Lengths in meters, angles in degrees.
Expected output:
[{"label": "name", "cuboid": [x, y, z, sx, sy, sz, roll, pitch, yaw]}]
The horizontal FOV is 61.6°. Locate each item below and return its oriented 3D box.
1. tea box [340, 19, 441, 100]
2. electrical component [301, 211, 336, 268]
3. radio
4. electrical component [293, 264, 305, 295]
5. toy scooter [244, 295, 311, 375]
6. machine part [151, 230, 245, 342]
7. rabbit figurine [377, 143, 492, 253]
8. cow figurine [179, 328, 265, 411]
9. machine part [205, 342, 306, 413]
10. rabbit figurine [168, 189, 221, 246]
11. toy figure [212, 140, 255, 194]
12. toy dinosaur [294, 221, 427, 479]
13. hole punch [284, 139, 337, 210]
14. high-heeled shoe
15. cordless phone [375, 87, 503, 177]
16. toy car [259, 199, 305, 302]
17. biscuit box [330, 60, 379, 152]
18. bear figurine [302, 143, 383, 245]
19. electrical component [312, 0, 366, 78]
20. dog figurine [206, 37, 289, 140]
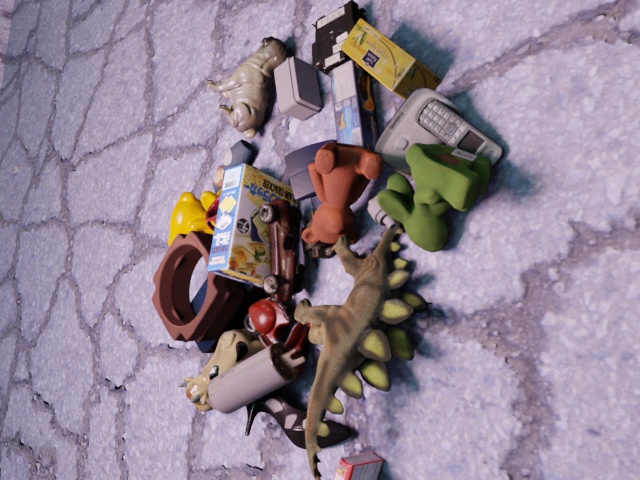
[{"label": "tea box", "cuboid": [0.126, -0.320, 0.977, 0.068, 0.098, 0.170, -53, 51, 19]}, {"label": "electrical component", "cuboid": [-0.003, -0.004, 1.063, 0.078, 0.045, 0.102, 131, 135, -58]}, {"label": "radio", "cuboid": [-0.204, 0.137, 1.188, 0.229, 0.073, 0.131, -54, 53, 21]}, {"label": "electrical component", "cuboid": [-0.068, 0.080, 1.113, 0.063, 0.021, 0.094, 44, 111, 38]}, {"label": "toy scooter", "cuboid": [-0.069, 0.172, 1.062, 0.135, 0.075, 0.184, -51, 57, 22]}, {"label": "machine part", "cuboid": [-0.258, 0.098, 1.135, 0.202, 0.087, 0.201, 48, 112, 38]}, {"label": "rabbit figurine", "cuboid": [0.172, -0.058, 0.857, 0.159, 0.121, 0.170, 20, 124, 14]}, {"label": "cow figurine", "cuboid": [-0.207, 0.275, 1.125, 0.086, 0.127, 0.194, 38, 104, 42]}, {"label": "machine part", "cuboid": [-0.128, 0.260, 1.009, 0.243, 0.079, 0.079, -32, 62, 26]}, {"label": "rabbit figurine", "cuboid": [-0.246, -0.040, 1.240, 0.173, 0.122, 0.162, 22, 107, 20]}, {"label": "toy figure", "cuboid": [-0.212, -0.166, 1.267, 0.154, 0.058, 0.064, -50, 15, 24]}, {"label": "toy dinosaur", "cuboid": [0.057, 0.152, 0.902, 0.199, 0.105, 0.471, 18, 77, 38]}, {"label": "hole punch", "cuboid": [-0.001, -0.132, 1.057, 0.116, 0.092, 0.142, -30, 60, 29]}, {"label": "high-heeled shoe", "cuboid": [-0.045, 0.314, 1.036, 0.249, 0.086, 0.145, -5, 46, 23]}, {"label": "cordless phone", "cuboid": [0.199, -0.152, 0.903, 0.184, 0.088, 0.146, 42, 109, 18]}, {"label": "toy car", "cuboid": [-0.069, 0.019, 1.045, 0.053, 0.089, 0.202, -10, 80, 37]}, {"label": "biscuit box", "cuboid": [0.068, -0.238, 1.033, 0.059, 0.062, 0.202, -17, 71, 37]}, {"label": "bear figurine", "cuboid": [0.032, -0.070, 0.952, 0.132, 0.120, 0.195, -107, 26, -72]}, {"label": "electrical component", "cuboid": [0.041, -0.397, 1.093, 0.115, 0.058, 0.134, -12, 74, 41]}, {"label": "dog figurine", "cuboid": [-0.133, -0.343, 1.216, 0.191, 0.121, 0.172, -29, 97, 14]}]
